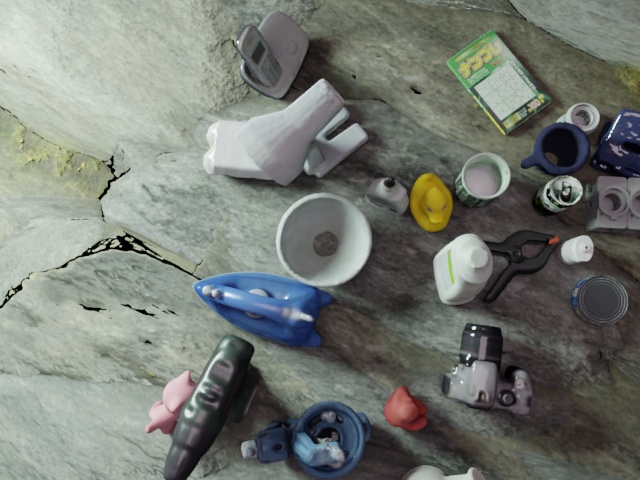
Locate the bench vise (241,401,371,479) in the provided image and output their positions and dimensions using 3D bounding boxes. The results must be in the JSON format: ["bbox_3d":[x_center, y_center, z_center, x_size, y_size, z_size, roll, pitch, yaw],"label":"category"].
[{"bbox_3d":[-0.020,0.337,0.906,0.207,0.220,0.121,-27,81,0],"label":"bench vise"}]

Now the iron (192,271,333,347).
[{"bbox_3d":[-0.115,0.108,0.982,0.258,0.141,0.119,13,84,6],"label":"iron"}]

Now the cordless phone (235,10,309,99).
[{"bbox_3d":[-0.090,-0.349,1.018,0.094,0.185,0.148,23,85,7],"label":"cordless phone"}]

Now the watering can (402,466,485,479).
[{"bbox_3d":[0.180,0.421,0.894,0.101,0.194,0.173,28,85,7],"label":"watering can"}]

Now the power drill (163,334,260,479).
[{"bbox_3d":[-0.165,0.265,0.931,0.075,0.208,0.230,21,85,7],"label":"power drill"}]

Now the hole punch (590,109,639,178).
[{"bbox_3d":[0.546,-0.161,0.997,0.108,0.091,0.101,22,85,7],"label":"hole punch"}]

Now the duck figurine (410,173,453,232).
[{"bbox_3d":[0.199,-0.071,1.012,0.077,0.086,0.104,-8,82,3],"label":"duck figurine"}]

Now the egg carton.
[{"bbox_3d":[-0.138,-0.166,1.056,0.150,0.069,0.107,5,83,5],"label":"egg carton"}]

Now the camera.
[{"bbox_3d":[0.286,0.214,0.961,0.143,0.101,0.137,8,83,5],"label":"camera"}]

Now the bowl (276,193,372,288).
[{"bbox_3d":[0.009,0.004,1.021,0.167,0.075,0.167,0,83,4],"label":"bowl"}]

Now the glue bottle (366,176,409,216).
[{"bbox_3d":[0.117,-0.082,0.975,0.078,0.173,0.037,27,85,7],"label":"glue bottle"}]

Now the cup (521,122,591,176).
[{"bbox_3d":[0.399,-0.144,1.003,0.117,0.095,0.091,-23,81,1],"label":"cup"}]

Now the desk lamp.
[{"bbox_3d":[-0.026,-0.181,0.977,0.203,0.213,0.118,-39,81,-1],"label":"desk lamp"}]

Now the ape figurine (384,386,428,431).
[{"bbox_3d":[0.145,0.288,0.966,0.076,0.092,0.078,-14,82,2],"label":"ape figurine"}]

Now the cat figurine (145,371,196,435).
[{"bbox_3d":[-0.248,0.283,0.981,0.128,0.118,0.067,-44,82,-2],"label":"cat figurine"}]
